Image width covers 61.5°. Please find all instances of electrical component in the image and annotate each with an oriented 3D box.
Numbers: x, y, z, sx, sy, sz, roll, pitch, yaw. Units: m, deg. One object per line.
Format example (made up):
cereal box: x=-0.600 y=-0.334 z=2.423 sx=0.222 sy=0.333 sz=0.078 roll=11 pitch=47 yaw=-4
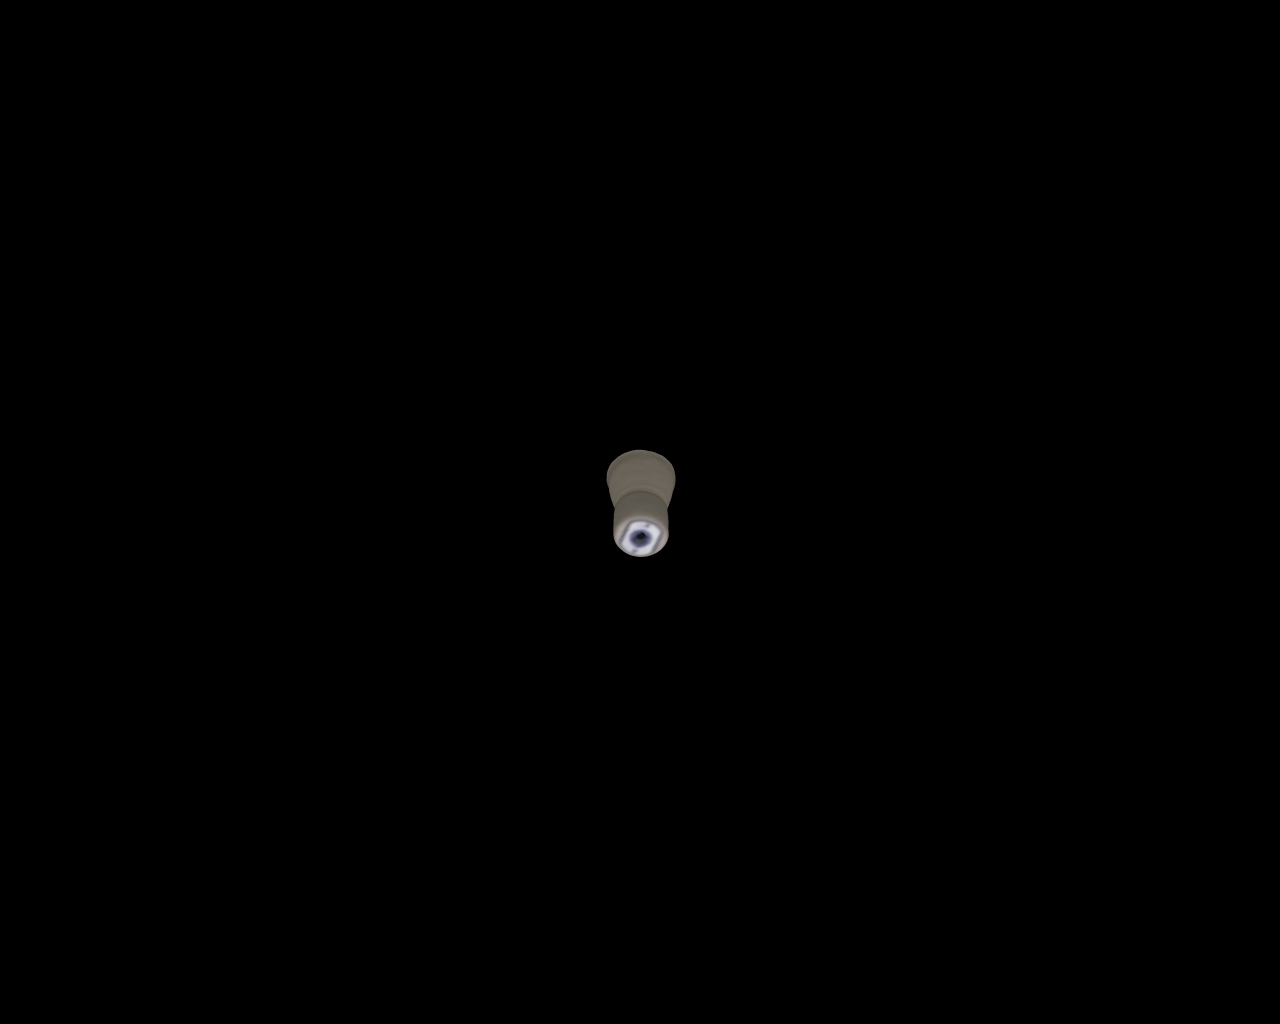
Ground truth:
electrical component: x=0.001 y=-0.003 z=0.650 sx=0.044 sy=0.044 sz=0.065 roll=0 pitch=37 yaw=0
